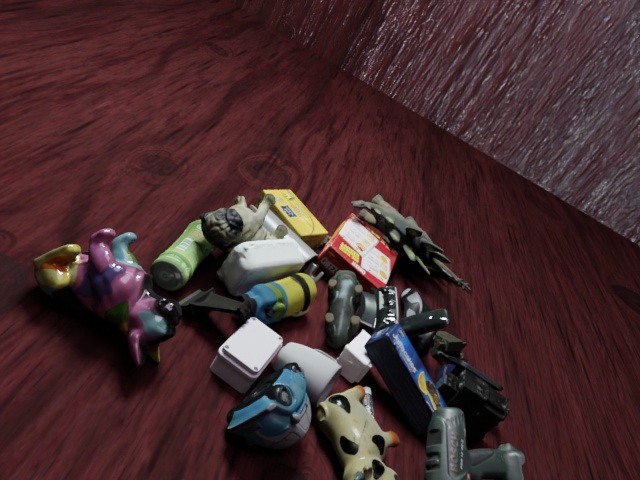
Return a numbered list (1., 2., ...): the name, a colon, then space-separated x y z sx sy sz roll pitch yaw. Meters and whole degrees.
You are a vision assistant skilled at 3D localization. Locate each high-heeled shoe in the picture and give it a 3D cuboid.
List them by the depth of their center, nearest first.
1. high-heeled shoe: 0.199 0.197 1.240 0.086 0.145 0.249 54 -4 -15

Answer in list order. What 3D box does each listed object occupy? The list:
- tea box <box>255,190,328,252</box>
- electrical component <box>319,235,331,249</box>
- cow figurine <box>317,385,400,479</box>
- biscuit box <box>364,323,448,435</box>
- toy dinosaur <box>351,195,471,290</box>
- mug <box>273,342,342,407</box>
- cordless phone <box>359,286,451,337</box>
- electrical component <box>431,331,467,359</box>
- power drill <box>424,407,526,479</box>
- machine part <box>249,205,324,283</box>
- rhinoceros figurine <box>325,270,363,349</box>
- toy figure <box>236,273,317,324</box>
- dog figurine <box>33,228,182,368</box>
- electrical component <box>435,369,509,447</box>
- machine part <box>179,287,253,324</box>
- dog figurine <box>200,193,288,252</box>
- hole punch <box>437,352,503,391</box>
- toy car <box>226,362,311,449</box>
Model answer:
1. tea box: -0.073 -0.046 1.313 0.098 0.068 0.170 -8 49 -49
2. electrical component: -0.003 -0.004 1.361 0.094 0.021 0.063 22 32 -18
3. cow figurine: 0.060 0.333 0.857 0.127 0.085 0.195 1 39 -41
4. biscuit box: 0.165 0.261 1.013 0.202 0.063 0.059 60 33 1
5. toy dinosaur: 0.251 0.012 1.455 0.471 0.105 0.199 30 14 -37
6. mug: -0.021 0.224 0.951 0.107 0.080 0.109 31 33 14
7. cordless phone: 0.178 0.151 1.137 0.147 0.184 0.088 -80 151 -57
8. electrical component: 0.292 0.246 1.248 0.102 0.045 0.078 6 10 -42
9. power drill: 0.261 0.414 0.915 0.207 0.086 0.232 17 55 -22
10. machine part: -0.087 0.010 1.210 0.243 0.079 0.079 43 32 17
11. rhinoceros figurine: 0.051 0.135 1.123 0.073 0.112 0.190 3 45 5
12. toy figure: -0.080 0.115 1.045 0.180 0.089 0.082 -3 52 -49
13. dog figurine: -0.321 0.100 0.830 0.108 0.192 0.219 70 -4 -80
14. electrical component: 0.281 0.322 1.048 0.134 0.114 0.058 33 26 2
15. machine part: -0.184 0.115 0.954 0.139 0.039 0.084 8 14 26
16. dog figurine: -0.161 0.002 1.083 0.190 0.121 0.172 -47 119 -58
17. hole punch: 0.307 0.310 1.137 0.142 0.092 0.116 30 -4 2
18. toy car: -0.065 0.268 0.837 0.103 0.109 0.161 58 20 -1
